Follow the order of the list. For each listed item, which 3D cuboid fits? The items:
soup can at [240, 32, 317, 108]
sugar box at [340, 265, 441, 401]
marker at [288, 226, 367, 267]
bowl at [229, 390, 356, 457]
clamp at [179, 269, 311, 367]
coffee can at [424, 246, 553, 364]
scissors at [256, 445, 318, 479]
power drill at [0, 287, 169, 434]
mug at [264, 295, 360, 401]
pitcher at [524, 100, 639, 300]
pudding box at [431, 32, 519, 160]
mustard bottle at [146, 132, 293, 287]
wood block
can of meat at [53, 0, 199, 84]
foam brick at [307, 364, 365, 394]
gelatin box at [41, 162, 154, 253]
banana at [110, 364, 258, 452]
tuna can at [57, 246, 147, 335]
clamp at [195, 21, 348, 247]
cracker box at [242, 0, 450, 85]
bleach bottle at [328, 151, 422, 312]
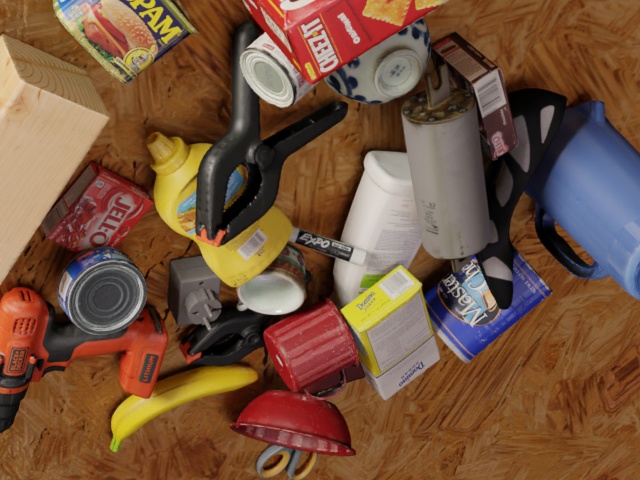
[{"bbox_3d":[-0.017,-0.179,0.997,0.102,0.069,0.068,-46,141,-25],"label":"soup can"},{"bbox_3d":[0.086,0.113,1.270,0.093,0.048,0.176,-35,147,-11],"label":"sugar box"},{"bbox_3d":[-0.008,0.001,1.178,0.121,0.020,0.020,19,120,-5],"label":"marker"},{"bbox_3d":[-0.029,0.225,1.331,0.161,0.162,0.055,28,67,-42],"label":"bowl"},{"bbox_3d":[-0.079,0.095,1.242,0.171,0.039,0.120,-14,126,-27],"label":"clamp"},{"bbox_3d":[0.204,0.071,1.333,0.140,0.103,0.102,-41,135,7],"label":"coffee can"},{"bbox_3d":[-0.034,0.252,1.414,0.096,0.016,0.202,-10,130,-22],"label":"scissors"},{"bbox_3d":[-0.269,0.135,1.154,0.187,0.057,0.185,3,125,-31],"label":"power drill"},{"bbox_3d":[-0.008,0.132,1.226,0.081,0.093,0.117,-26,112,-14],"label":"mug"},{"bbox_3d":[0.330,-0.032,1.217,0.145,0.243,0.149,-32,130,3],"label":"pitcher"},{"bbox_3d":[0.164,-0.152,1.132,0.039,0.090,0.113,-30,134,-8],"label":"pudding box"},{"bbox_3d":[-0.113,-0.041,1.084,0.096,0.058,0.191,-44,129,-5],"label":"mustard bottle"},{"bbox_3d":[-0.288,-0.065,0.953,0.090,0.090,0.206,22,113,-40],"label":"wood block"},{"bbox_3d":[-0.170,-0.197,0.932,0.084,0.057,0.102,-36,135,7],"label":"can of meat"},{"bbox_3d":[0.012,0.148,1.327,0.078,0.053,0.051,-17,133,-18],"label":"foam brick"},{"bbox_3d":[-0.221,-0.026,1.064,0.089,0.030,0.073,-47,135,14],"label":"gelatin box"},{"bbox_3d":[-0.169,0.186,1.271,0.197,0.037,0.069,-24,151,-8],"label":"banana"},{"bbox_3d":[-0.218,0.052,1.074,0.086,0.034,0.086,-13,119,-25],"label":"tuna can"},{"bbox_3d":[-0.069,-0.095,1.042,0.164,0.036,0.210,42,74,-40],"label":"clamp"},{"bbox_3d":[0.040,-0.249,0.929,0.213,0.164,0.072,-31,133,-3],"label":"cracker box"},{"bbox_3d":[0.058,0.018,1.237,0.102,0.068,0.251,2,127,-31],"label":"bleach bottle"}]
